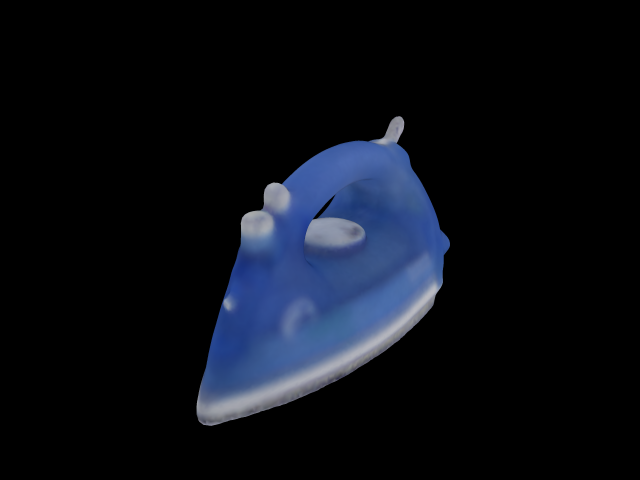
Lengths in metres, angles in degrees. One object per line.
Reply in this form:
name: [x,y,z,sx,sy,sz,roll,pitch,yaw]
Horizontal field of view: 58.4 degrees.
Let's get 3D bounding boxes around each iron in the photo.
iron: [0.004,0.001,0.400,0.118,0.141,0.259,13,26,29]
